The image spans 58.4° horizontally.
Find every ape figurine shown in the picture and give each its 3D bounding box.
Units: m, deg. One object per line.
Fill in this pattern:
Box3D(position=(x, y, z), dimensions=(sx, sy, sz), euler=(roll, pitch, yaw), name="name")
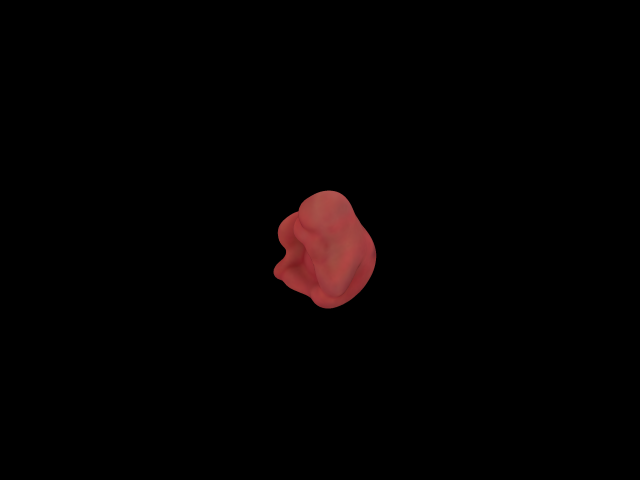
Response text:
Box3D(position=(0.004, 0.001, 0.400), dimensions=(0.076, 0.092, 0.077), euler=(-7, 50, -6), name="ape figurine")
